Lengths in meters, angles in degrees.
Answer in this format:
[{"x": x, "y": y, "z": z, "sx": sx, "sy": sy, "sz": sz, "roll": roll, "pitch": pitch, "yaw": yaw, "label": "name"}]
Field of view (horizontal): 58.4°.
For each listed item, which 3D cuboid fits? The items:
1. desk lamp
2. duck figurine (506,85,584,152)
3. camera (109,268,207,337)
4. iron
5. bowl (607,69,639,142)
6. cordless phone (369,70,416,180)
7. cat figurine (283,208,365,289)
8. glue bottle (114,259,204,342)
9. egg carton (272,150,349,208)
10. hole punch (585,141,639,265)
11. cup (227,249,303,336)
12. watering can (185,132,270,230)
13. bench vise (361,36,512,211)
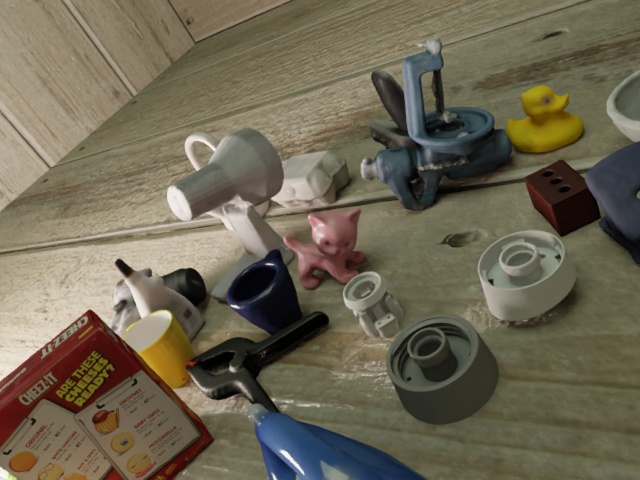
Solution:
[{"x": -0.129, "y": -0.040, "z": 0.902, "sx": 0.117, "sy": 0.214, "sz": 0.203, "roll": 3, "pitch": 45, "yaw": 45, "label": "desk lamp"}, {"x": 0.314, "y": -0.179, "z": 0.821, "sx": 0.104, "sy": 0.086, "sz": 0.078, "roll": -3, "pitch": 41, "yaw": 40, "label": "duck figurine"}, {"x": -0.265, "y": 0.100, "z": 0.936, "sx": 0.136, "sy": 0.101, "sz": 0.143, "roll": -24, "pitch": 31, "yaw": 15, "label": "camera"}, {"x": -0.002, "y": 0.203, "z": 0.500, "sx": 0.119, "sy": 0.142, "sz": 0.257, "roll": -45, "pitch": 32, "yaw": -21, "label": "iron"}, {"x": 0.438, "y": -0.154, "z": 0.681, "sx": 0.167, "sy": 0.075, "sz": 0.167, "roll": -23, "pitch": 31, "yaw": 15, "label": "bowl"}, {"x": 0.125, "y": -0.205, "z": 0.935, "sx": 0.094, "sy": 0.185, "sz": 0.147, "roll": -36, "pitch": 30, "yaw": -7, "label": "cordless phone"}, {"x": 0.007, "y": 0.003, "z": 0.808, "sx": 0.127, "sy": 0.118, "sz": 0.067, "roll": -12, "pitch": 36, "yaw": 31, "label": "cat figurine"}, {"x": -0.248, "y": 0.091, "z": 0.860, "sx": 0.037, "sy": 0.173, "sz": 0.078, "roll": -1, "pitch": 42, "yaw": 42, "label": "glue bottle"}, {"x": -0.023, "y": -0.108, "z": 1.047, "sx": 0.149, "sy": 0.070, "sz": 0.107, "roll": -1, "pitch": 42, "yaw": 42, "label": "egg carton"}, {"x": 0.347, "y": -0.045, "z": 0.588, "sx": 0.108, "sy": 0.091, "sz": 0.101, "roll": -27, "pitch": 31, "yaw": 9, "label": "hole punch"}, {"x": -0.062, "y": 0.078, "z": 0.784, "sx": 0.091, "sy": 0.095, "sz": 0.118, "roll": -13, "pitch": 35, "yaw": 29, "label": "cup"}, {"x": -0.188, "y": -0.116, "z": 1.086, "sx": 0.100, "sy": 0.194, "sz": 0.173, "roll": -17, "pitch": 34, "yaw": 25, "label": "watering can"}, {"x": 0.148, "y": -0.155, "z": 0.806, "sx": 0.207, "sy": 0.220, "sz": 0.121, "roll": -34, "pitch": 30, "yaw": -2, "label": "bench vise"}]
